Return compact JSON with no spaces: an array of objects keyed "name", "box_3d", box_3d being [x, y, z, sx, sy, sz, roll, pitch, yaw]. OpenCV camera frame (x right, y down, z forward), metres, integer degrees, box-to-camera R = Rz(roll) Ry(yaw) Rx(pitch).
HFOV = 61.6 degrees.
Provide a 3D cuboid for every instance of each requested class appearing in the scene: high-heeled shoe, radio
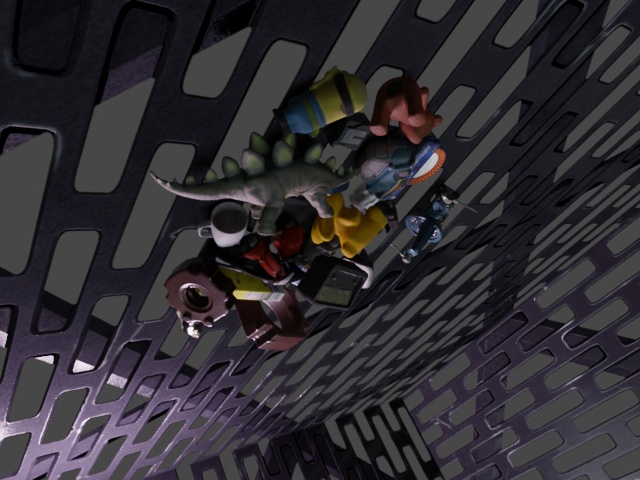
[{"name":"high-heeled shoe","box_3d":[-0.150,0.053,1.328,0.249,0.086,0.145,8,165,-6]},{"name":"radio","box_3d":[0.041,0.119,1.520,0.131,0.073,0.229,-59,150,7]}]

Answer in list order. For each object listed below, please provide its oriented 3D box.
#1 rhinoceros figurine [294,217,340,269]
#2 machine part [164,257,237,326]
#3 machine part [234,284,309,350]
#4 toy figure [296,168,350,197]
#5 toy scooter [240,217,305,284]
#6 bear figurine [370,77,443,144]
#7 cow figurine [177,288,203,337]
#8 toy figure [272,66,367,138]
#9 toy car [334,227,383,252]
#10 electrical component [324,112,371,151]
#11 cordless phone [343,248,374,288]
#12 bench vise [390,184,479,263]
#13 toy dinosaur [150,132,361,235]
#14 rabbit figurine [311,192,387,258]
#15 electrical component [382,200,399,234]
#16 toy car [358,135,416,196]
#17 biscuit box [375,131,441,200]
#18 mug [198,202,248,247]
[{"name":"rhinoceros figurine","box_3d":[-0.003,-0.004,1.398,0.190,0.112,0.073,-35,168,1]},{"name":"machine part","box_3d":[-0.293,0.128,1.310,0.179,0.179,0.056,-49,-172,34]},{"name":"machine part","box_3d":[-0.140,0.207,1.523,0.087,0.201,0.201,-38,150,22]},{"name":"toy figure","box_3d":[-0.006,-0.132,1.239,0.154,0.064,0.058,-4,-179,-28]},{"name":"toy scooter","box_3d":[-0.100,0.028,1.306,0.184,0.135,0.075,-25,177,-38]},{"name":"bear figurine","box_3d":[0.189,-0.253,1.148,0.120,0.132,0.195,-8,154,24]},{"name":"cow figurine","box_3d":[-0.339,0.189,1.433,0.068,0.098,0.167,-7,146,-22]},{"name":"toy figure","box_3d":[0.004,-0.252,1.021,0.180,0.089,0.082,-28,157,-5]},{"name":"toy car","box_3d":[0.082,-0.007,1.512,0.202,0.053,0.089,-20,180,-11]},{"name":"electrical component","box_3d":[0.075,-0.234,1.157,0.119,0.048,0.075,3,140,-41]},{"name":"cordless phone","box_3d":[0.070,0.110,1.674,0.184,0.089,0.146,-16,150,-12]},{"name":"bench vise","box_3d":[0.310,-0.038,1.538,0.240,0.129,0.223,-55,-171,-22]},{"name":"toy dinosaur","box_3d":[-0.102,-0.120,1.094,0.471,0.105,0.198,-17,124,-29]},{"name":"rabbit figurine","box_3d":[0.049,-0.050,1.313,0.162,0.173,0.122,-41,-173,-17]},{"name":"electrical component","box_3d":[0.195,-0.062,1.509,0.045,0.078,0.102,-12,160,12]},{"name":"toy car","box_3d":[0.143,-0.181,1.259,0.103,0.109,0.161,22,142,-27]},{"name":"biscuit box","box_3d":[0.207,-0.187,1.328,0.059,0.063,0.202,-2,143,-41]},{"name":"mug","box_3d":[-0.220,-0.023,1.213,0.109,0.081,0.107,-16,158,-20]}]
